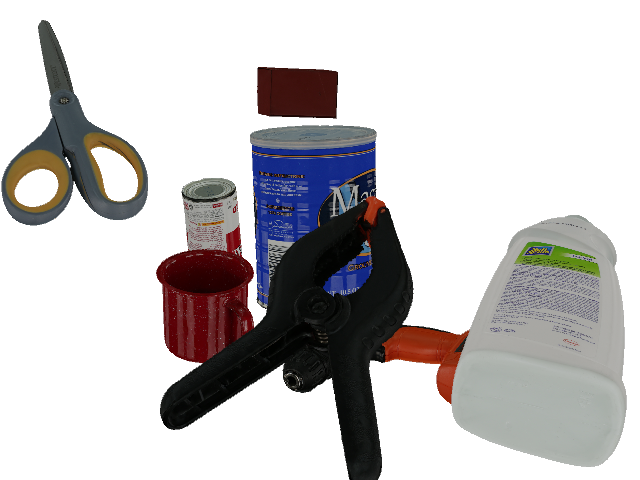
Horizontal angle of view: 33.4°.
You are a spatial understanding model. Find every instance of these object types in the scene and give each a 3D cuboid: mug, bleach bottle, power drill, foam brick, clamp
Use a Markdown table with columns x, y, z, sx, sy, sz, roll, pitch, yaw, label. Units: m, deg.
| x | y | z | sx | sy | sz | roll | pitch | yaw | label |
| --- | --- | --- | --- | --- | --- | --- | --- | --- | --- |
| -0.103 | 0.069 | 1.030 | 0.093 | 0.081 | 0.117 | -22 | 36 | -39 | mug |
| 0.162 | 0.045 | 0.713 | 0.103 | 0.068 | 0.250 | 13 | 28 | 16 | bleach bottle |
| 0.074 | 0.121 | 1.114 | 0.188 | 0.057 | 0.184 | 11 | 26 | 27 | power drill |
| -0.025 | -0.160 | 1.155 | 0.078 | 0.051 | 0.053 | -1 | 11 | -18 | foam brick |
| 0.008 | 0.052 | 0.565 | 0.120 | 0.171 | 0.039 | 26 | -26 | 20 | clamp |

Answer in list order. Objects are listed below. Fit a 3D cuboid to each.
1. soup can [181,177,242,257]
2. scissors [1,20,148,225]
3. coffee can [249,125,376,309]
| x | y | z | sx | sy | sz | roll | pitch | yaw | label |
| --- | --- | --- | --- | --- | --- | --- | --- | --- | --- |
| -0.133 | -0.018 | 1.310 | 0.068 | 0.102 | 0.068 | -3 | 26 | 1 | soup can |
| -0.180 | -0.076 | 0.689 | 0.096 | 0.016 | 0.202 | -24 | 53 | -23 | scissors |
| -0.004 | -0.019 | 0.877 | 0.103 | 0.140 | 0.103 | -2 | 12 | 0 | coffee can |
